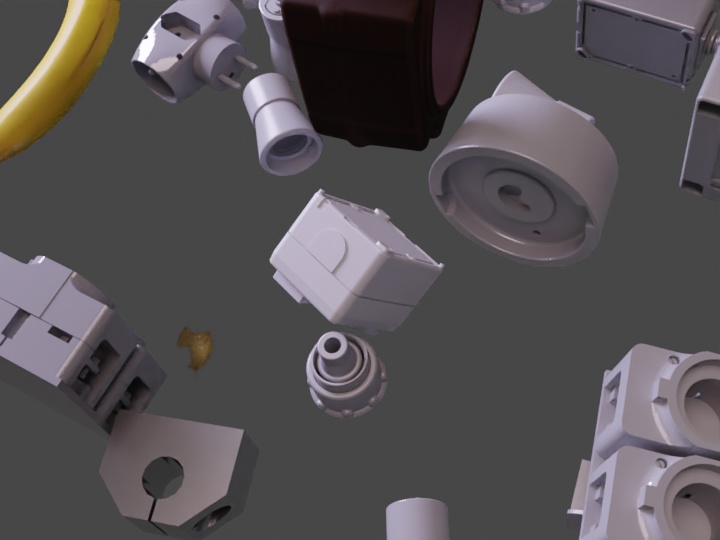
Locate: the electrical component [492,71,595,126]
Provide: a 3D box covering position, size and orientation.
[{"bbox_3d":[0.119,-0.096,0.701,0.065,0.044,0.044,30,71,17],"label":"electrical component"}]

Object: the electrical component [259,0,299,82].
[{"bbox_3d":[-0.047,-0.169,0.752,0.044,0.065,0.044,-4,62,8],"label":"electrical component"}]

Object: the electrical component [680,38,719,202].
[{"bbox_3d":[0.252,-0.077,0.630,0.109,0.108,0.056,21,70,19],"label":"electrical component"}]

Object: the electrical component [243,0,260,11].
[{"bbox_3d":[-0.055,-0.204,0.784,0.062,0.043,0.043,-10,62,5],"label":"electrical component"}]

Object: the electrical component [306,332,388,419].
[{"bbox_3d":[-0.011,0.056,0.631,0.048,0.062,0.048,-4,62,8],"label":"electrical component"}]

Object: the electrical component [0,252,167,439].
[{"bbox_3d":[-0.218,0.026,0.657,0.186,0.105,0.060,24,69,20],"label":"electrical component"}]

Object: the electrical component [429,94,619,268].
[{"bbox_3d":[0.103,-0.058,0.649,0.108,0.108,0.060,20,61,19],"label":"electrical component"}]

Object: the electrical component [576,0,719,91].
[{"bbox_3d":[0.198,-0.168,0.712,0.096,0.061,0.061,22,69,20],"label":"electrical component"}]

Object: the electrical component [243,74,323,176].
[{"bbox_3d":[-0.056,-0.102,0.734,0.044,0.044,0.065,-22,57,-2],"label":"electrical component"}]

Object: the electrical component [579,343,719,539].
[{"bbox_3d":[0.215,0.113,0.540,0.186,0.060,0.105,14,65,1],"label":"electrical component"}]

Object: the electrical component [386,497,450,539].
[{"bbox_3d":[0.032,0.157,0.584,0.044,0.044,0.065,-5,58,7],"label":"electrical component"}]

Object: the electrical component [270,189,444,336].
[{"bbox_3d":[0.000,0.000,0.649,0.062,0.096,0.061,43,104,26],"label":"electrical component"}]

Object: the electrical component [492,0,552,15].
[{"bbox_3d":[0.113,-0.213,0.750,0.048,0.062,0.048,-4,62,8],"label":"electrical component"}]

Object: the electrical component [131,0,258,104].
[{"bbox_3d":[-0.109,-0.153,0.767,0.079,0.043,0.077,32,72,22],"label":"electrical component"}]
